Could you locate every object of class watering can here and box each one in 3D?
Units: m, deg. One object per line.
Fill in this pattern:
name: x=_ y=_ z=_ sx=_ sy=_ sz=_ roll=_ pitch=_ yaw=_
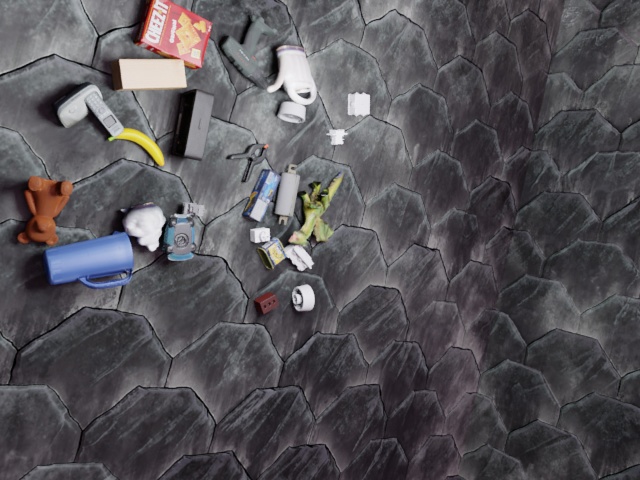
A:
watering can: x=-0.111 y=-0.619 z=1.912 sx=0.349 sy=0.103 sz=0.225 roll=-12 pitch=88 yaw=-61

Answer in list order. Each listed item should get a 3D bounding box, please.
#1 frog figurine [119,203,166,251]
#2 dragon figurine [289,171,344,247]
frog figurine: x=-0.570 y=-0.039 z=1.686 sx=0.139 sy=0.122 sz=0.159 roll=-23 pitch=100 yaw=-54
dragon figurine: x=0.007 y=-0.108 z=2.148 sx=0.417 sy=0.122 sz=0.238 roll=-37 pitch=129 yaw=-43
